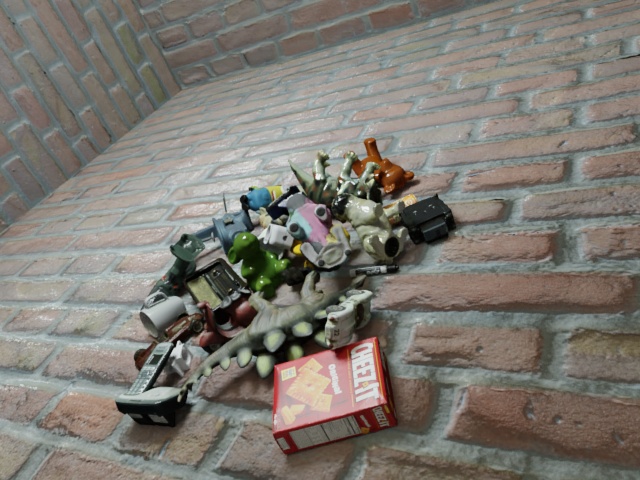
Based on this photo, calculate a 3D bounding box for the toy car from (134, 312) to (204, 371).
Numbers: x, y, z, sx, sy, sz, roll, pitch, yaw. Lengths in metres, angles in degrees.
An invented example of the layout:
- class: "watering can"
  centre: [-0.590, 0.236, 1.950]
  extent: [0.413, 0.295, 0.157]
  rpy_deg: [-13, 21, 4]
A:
- class: "toy car"
  centre: [-0.378, 0.248, 1.345]
  extent: [0.089, 0.053, 0.202]
  rpy_deg: [10, 47, 49]

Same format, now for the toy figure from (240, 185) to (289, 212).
- class: "toy figure"
  centre: [-0.169, -0.134, 1.697]
  extent: [0.180, 0.082, 0.089]
  rpy_deg: [-15, 31, -31]

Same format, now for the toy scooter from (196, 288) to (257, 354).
- class: "toy scooter"
  centre: [-0.218, 0.173, 1.261]
  extent: [0.184, 0.135, 0.075]
  rpy_deg: [-36, 31, -19]

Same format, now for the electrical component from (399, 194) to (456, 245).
- class: "electrical component"
  centre: [0.266, -0.048, 1.324]
  extent: [0.115, 0.058, 0.134]
  rpy_deg: [-26, 30, 3]

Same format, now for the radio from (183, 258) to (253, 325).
- class: "radio"
  centre: [-0.263, 0.137, 1.406]
  extent: [0.131, 0.073, 0.230]
  rpy_deg: [-34, 33, -14]

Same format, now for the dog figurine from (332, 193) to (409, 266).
- class: "dog figurine"
  centre: [0.108, -0.029, 1.321]
  extent: [0.121, 0.172, 0.191]
  rpy_deg: [4, 3, -38]

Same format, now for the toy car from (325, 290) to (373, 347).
- class: "toy car"
  centre: [0.059, 0.154, 1.084]
  extent: [0.056, 0.073, 0.201]
  rpy_deg: [7, 13, 22]

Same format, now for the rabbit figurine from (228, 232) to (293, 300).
- class: "rabbit figurine"
  centre: [-0.166, 0.042, 1.386]
  extent: [0.121, 0.170, 0.159]
  rpy_deg: [-39, 34, -20]

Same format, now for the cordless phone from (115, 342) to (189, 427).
- class: "cordless phone"
  centre: [-0.343, 0.305, 1.176]
  extent: [0.147, 0.088, 0.184]
  rpy_deg: [-7, 42, 28]

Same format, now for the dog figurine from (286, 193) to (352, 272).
- class: "dog figurine"
  centre: [-0.012, -0.023, 1.281]
  extent: [0.108, 0.191, 0.219]
  rpy_deg: [-35, 9, 0]

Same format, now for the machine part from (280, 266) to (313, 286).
- class: "machine part"
  centre: [-0.056, 0.088, 1.311]
  extent: [0.084, 0.039, 0.139]
  rpy_deg: [-15, -7, 8]

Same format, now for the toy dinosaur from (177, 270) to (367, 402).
- class: "toy dinosaur"
  centre: [-0.097, 0.196, 1.167]
  extent: [0.471, 0.104, 0.199]
  rpy_deg: [-28, 31, -6]

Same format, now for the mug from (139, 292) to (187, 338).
- class: "mug"
  centre: [-0.415, 0.185, 1.422]
  extent: [0.081, 0.109, 0.107]
  rpy_deg: [1, 26, 46]

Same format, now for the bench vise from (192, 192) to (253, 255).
- class: "bench vise"
  centre: [-0.320, -0.023, 1.643]
  extent: [0.241, 0.128, 0.224]
  rpy_deg: [-21, 36, -12]

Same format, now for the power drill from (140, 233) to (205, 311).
- class: "power drill"
  centre: [-0.404, 0.094, 1.496]
  extent: [0.086, 0.207, 0.232]
  rpy_deg: [29, 36, 2]

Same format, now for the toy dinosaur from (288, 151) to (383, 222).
- class: "toy dinosaur"
  centre: [0.037, -0.146, 1.532]
  extent: [0.405, 0.131, 0.192]
  rpy_deg: [5, 74, 46]

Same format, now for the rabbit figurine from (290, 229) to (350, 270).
- class: "rabbit figurine"
  centre: [-0.003, -0.004, 1.391]
  extent: [0.173, 0.121, 0.162]
  rpy_deg: [13, 52, 45]

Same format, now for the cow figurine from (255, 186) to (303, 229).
- class: "cow figurine"
  centre: [-0.108, -0.091, 1.633]
  extent: [0.127, 0.085, 0.195]
  rpy_deg: [9, 47, 35]

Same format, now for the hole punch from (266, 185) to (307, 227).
- class: "hole punch"
  centre: [-0.075, -0.080, 1.498]
  extent: [0.116, 0.142, 0.092]
  rpy_deg: [-43, 73, -2]

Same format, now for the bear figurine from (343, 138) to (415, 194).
- class: "bear figurine"
  centre: [0.174, -0.213, 1.576]
  extent: [0.120, 0.131, 0.196]
  rpy_deg: [-35, 26, -10]
